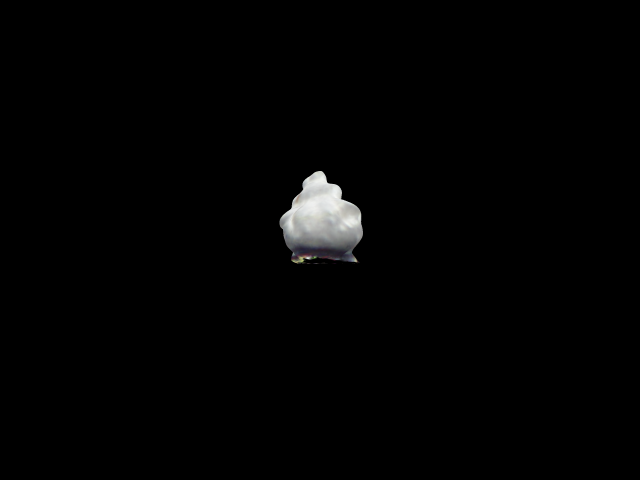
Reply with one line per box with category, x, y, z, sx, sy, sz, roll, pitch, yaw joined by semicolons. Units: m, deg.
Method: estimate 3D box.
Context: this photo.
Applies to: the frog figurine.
frog figurine;0.003;-0.043;0.850;0.137;0.161;0.122;-5;-12;27
